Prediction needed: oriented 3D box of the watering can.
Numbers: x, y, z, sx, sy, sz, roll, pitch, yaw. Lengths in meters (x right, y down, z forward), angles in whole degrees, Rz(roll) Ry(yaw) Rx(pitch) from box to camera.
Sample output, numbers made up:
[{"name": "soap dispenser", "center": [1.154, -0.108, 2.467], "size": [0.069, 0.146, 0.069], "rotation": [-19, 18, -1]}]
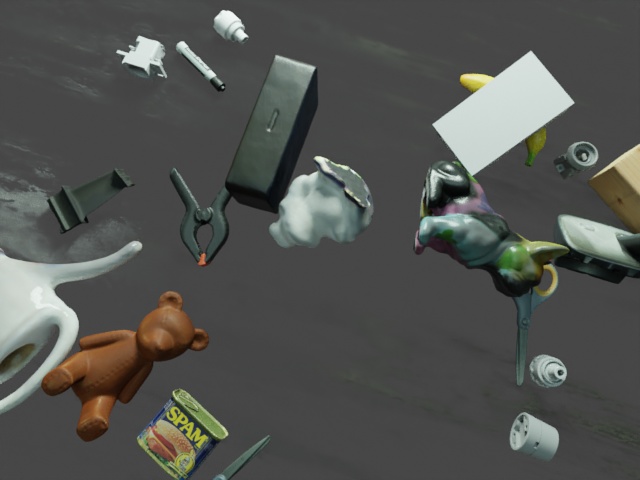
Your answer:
[{"name": "watering can", "center": [-0.448, 0.091, 0.777], "size": [0.225, 0.103, 0.350], "rotation": [37, 80, 9]}]

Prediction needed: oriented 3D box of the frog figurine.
[{"name": "frog figurine", "center": [0.003, -0.042, 0.825], "size": [0.137, 0.124, 0.157], "rotation": [40, 117, 1]}]
